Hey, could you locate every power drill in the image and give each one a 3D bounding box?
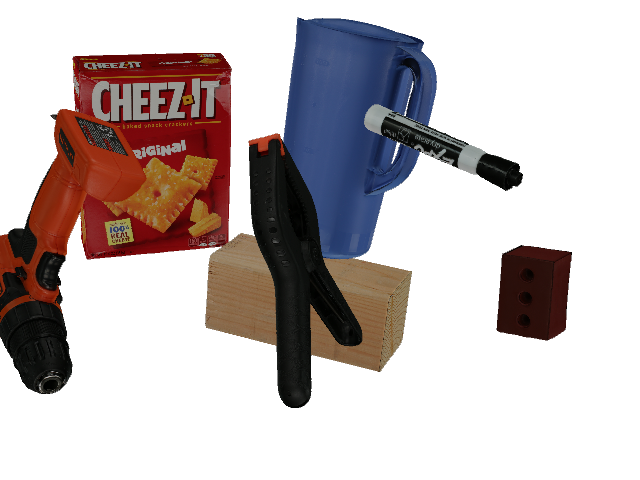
[{"bbox_3d":[-0.208,0.005,0.850,0.057,0.188,0.185,17,25,-38],"label":"power drill"}]

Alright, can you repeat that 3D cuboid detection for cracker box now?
[{"bbox_3d":[-0.183,-0.092,1.170,0.164,0.214,0.072,-5,26,-17],"label":"cracker box"}]

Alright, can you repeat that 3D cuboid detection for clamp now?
[{"bbox_3d":[-0.016,0.017,0.875,0.036,0.210,0.164,-12,2,20],"label":"clamp"}]

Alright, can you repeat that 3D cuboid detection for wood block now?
[{"bbox_3d":[-0.014,0.066,1.181,0.206,0.091,0.090,13,22,17],"label":"wood block"}]

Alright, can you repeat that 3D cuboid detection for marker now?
[{"bbox_3d":[0.081,-0.062,0.708,0.121,0.020,0.020,28,16,32],"label":"marker"}]

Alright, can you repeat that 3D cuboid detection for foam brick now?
[{"bbox_3d":[0.200,0.048,1.000,0.053,0.078,0.051,9,15,30],"label":"foam brick"}]

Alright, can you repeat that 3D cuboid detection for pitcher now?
[{"bbox_3d":[0.028,-0.105,1.117,0.145,0.243,0.149,9,16,-4],"label":"pitcher"}]
